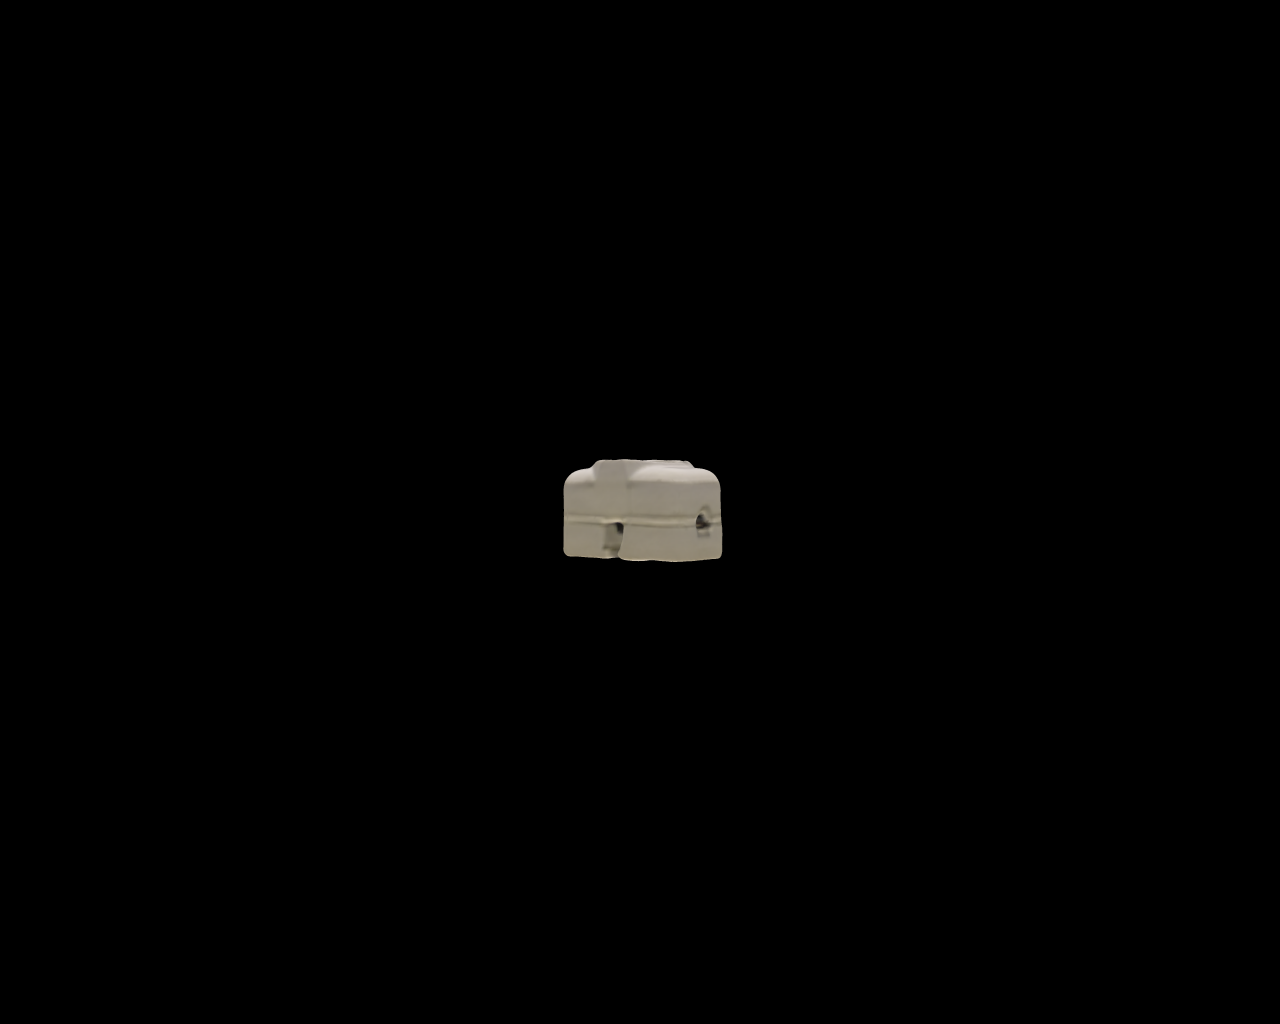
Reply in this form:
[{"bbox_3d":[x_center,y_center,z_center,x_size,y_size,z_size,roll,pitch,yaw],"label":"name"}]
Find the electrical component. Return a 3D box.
[{"bbox_3d":[0.001,-0.003,0.650,0.095,0.059,0.054,2,3,40],"label":"electrical component"}]
